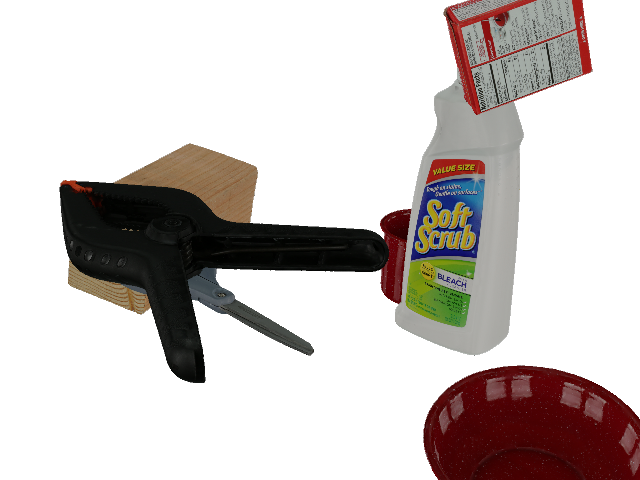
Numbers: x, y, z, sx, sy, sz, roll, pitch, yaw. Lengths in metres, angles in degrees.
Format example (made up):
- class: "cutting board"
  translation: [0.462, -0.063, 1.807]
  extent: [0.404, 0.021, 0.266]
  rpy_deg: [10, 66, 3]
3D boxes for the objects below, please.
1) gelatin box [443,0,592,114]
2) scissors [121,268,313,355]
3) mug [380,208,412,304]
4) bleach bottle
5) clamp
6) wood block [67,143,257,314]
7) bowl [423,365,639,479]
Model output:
- class: "gelatin box"
  translation: [0.135, -0.136, 0.726]
  extent: [0.089, 0.073, 0.030]
  rpy_deg: [-20, 38, 1]
- class: "scissors"
  translation: [-0.074, 0.037, 0.846]
  extent: [0.202, 0.016, 0.096]
  rpy_deg: [17, 30, 22]
- class: "mug"
  translation: [0.120, 0.022, 1.160]
  extent: [0.117, 0.081, 0.093]
  rpy_deg: [7, 26, 8]
- class: "bleach bottle"
  translation: [0.117, -0.033, 0.891]
  extent: [0.103, 0.251, 0.067]
  rpy_deg: [21, 34, 37]
- class: "clamp"
  translation: [-0.075, 0.003, 0.636]
  extent: [0.164, 0.036, 0.210]
  rpy_deg: [-23, 36, -37]
- class: "wood block"
  translation: [-0.154, -0.018, 1.079]
  extent: [0.090, 0.091, 0.205]
  rpy_deg: [20, 28, 18]
- class: "bowl"
  translation: [0.154, 0.163, 0.767]
  extent: [0.162, 0.055, 0.162]
  rpy_deg: [-1, 35, 0]
